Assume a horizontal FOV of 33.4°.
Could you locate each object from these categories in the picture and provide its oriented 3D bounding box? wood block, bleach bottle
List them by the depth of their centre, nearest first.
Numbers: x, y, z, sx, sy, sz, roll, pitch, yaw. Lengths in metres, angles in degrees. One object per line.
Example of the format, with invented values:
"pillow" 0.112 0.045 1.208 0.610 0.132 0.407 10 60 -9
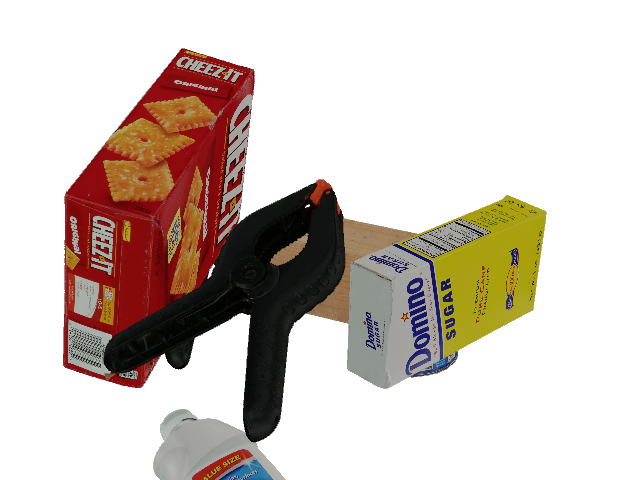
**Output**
"bleach bottle" -0.060 0.203 0.743 0.102 0.068 0.251 -18 35 -23
"wood block" 0.037 0.035 1.186 0.206 0.091 0.090 13 24 17

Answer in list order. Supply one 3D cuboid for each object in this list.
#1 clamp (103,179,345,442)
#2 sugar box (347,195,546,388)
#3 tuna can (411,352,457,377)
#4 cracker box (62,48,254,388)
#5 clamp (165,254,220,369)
"clamp" -0.032 0.037 0.621 0.120 0.171 0.039 32 -22 29
"sugar box" 0.097 0.036 0.799 0.048 0.093 0.175 25 36 39
"tuna can" 0.087 0.092 1.006 0.086 0.034 0.086 -3 24 1
"cracker box" -0.117 -0.020 0.802 0.072 0.164 0.213 17 39 7
"clamp" -0.104 0.007 1.037 0.036 0.210 0.164 -9 1 37
